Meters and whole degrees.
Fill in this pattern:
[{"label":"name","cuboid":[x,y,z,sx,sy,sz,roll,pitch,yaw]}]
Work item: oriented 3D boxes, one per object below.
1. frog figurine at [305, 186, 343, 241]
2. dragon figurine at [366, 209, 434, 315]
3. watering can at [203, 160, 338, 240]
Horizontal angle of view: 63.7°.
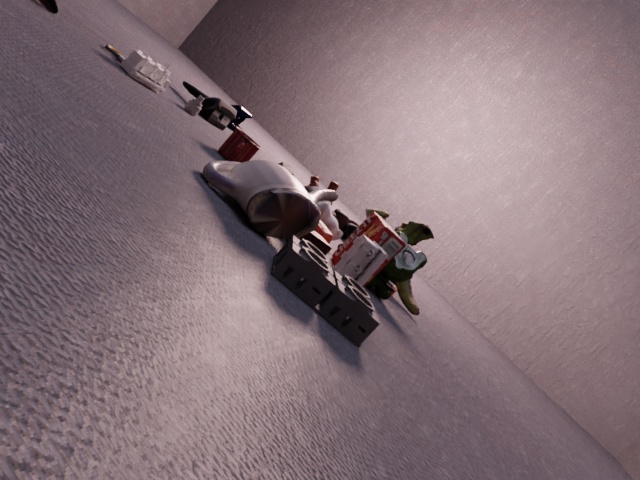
[{"label":"frog figurine","cuboid":[0.004,-0.071,1.420,0.160,0.124,0.136,31,-13,3]},{"label":"dragon figurine","cuboid":[0.258,0.035,1.652,0.417,0.242,0.120,46,2,40]},{"label":"watering can","cuboid":[-0.065,-0.088,1.052,0.346,0.102,0.228,10,26,-33]}]
